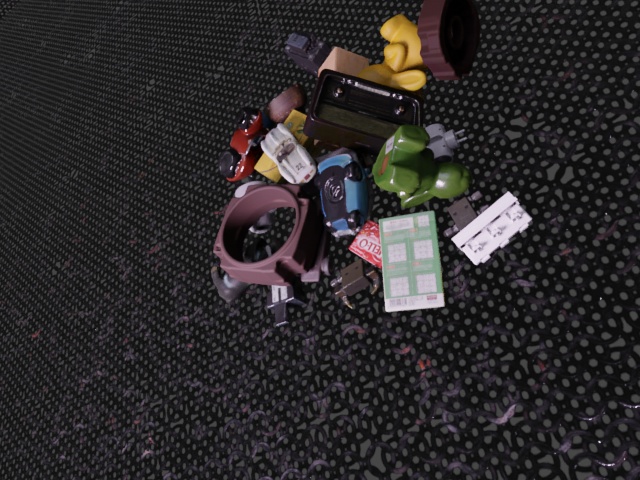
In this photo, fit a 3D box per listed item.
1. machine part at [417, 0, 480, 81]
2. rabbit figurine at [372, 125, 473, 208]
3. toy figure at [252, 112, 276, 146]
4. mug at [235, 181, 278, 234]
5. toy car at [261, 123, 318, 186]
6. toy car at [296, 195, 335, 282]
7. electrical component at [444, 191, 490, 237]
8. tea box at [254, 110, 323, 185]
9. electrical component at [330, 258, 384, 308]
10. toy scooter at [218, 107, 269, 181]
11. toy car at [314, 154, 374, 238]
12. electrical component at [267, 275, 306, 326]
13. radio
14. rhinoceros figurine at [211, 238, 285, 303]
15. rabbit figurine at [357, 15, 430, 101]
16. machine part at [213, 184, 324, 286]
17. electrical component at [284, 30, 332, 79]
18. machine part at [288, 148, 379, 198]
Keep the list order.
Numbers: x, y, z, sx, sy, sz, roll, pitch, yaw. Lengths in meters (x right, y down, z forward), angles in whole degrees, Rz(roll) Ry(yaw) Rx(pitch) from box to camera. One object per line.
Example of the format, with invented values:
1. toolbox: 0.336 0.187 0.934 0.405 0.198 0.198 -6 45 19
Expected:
1. machine part: 0.254 -0.405 1.058 0.056 0.179 0.179 8 74 39
2. rabbit figurine: 0.190 -0.112 0.993 0.159 0.170 0.121 134 148 -67
3. toy figure: -0.165 -0.244 1.346 0.154 0.058 0.064 -63 9 -4
4. mug: -0.134 -0.075 1.239 0.110 0.080 0.107 -22 69 19
5. toy car: -0.069 -0.186 1.156 0.073 0.056 0.202 -44 47 9
6. toy car: -0.002 -0.003 1.126 0.089 0.053 0.202 -3 64 22
7. electrical component: 0.263 -0.046 0.981 0.094 0.021 0.063 -35 54 18
8. tea box: -0.063 -0.206 1.249 0.098 0.068 0.169 33 91 39
9. electrical component: 0.072 0.083 1.045 0.102 0.045 0.078 -35 25 14
10. toy scooter: -0.158 -0.220 1.275 0.075 0.135 0.183 37 112 35
11. toy car: 0.062 -0.088 1.073 0.109 0.103 0.161 -13 85 45
12. electrical component: -0.070 0.123 1.119 0.075 0.047 0.119 -25 58 24
13. radio: 0.090 -0.246 1.071 0.073 0.230 0.131 130 153 -66
14. rhinoceros figurine: -0.156 0.061 1.191 0.190 0.073 0.112 -41 51 13
15. rabbit figurine: 0.160 -0.354 1.132 0.173 0.121 0.162 -38 73 -9
16. machine part: -0.106 -0.014 1.102 0.201 0.087 0.201 4 67 28
17. electrical component: -0.018 -0.437 1.279 0.115 0.134 0.058 32 90 41
18. machine part: 0.021 -0.147 1.158 0.243 0.079 0.079 -20 59 28
